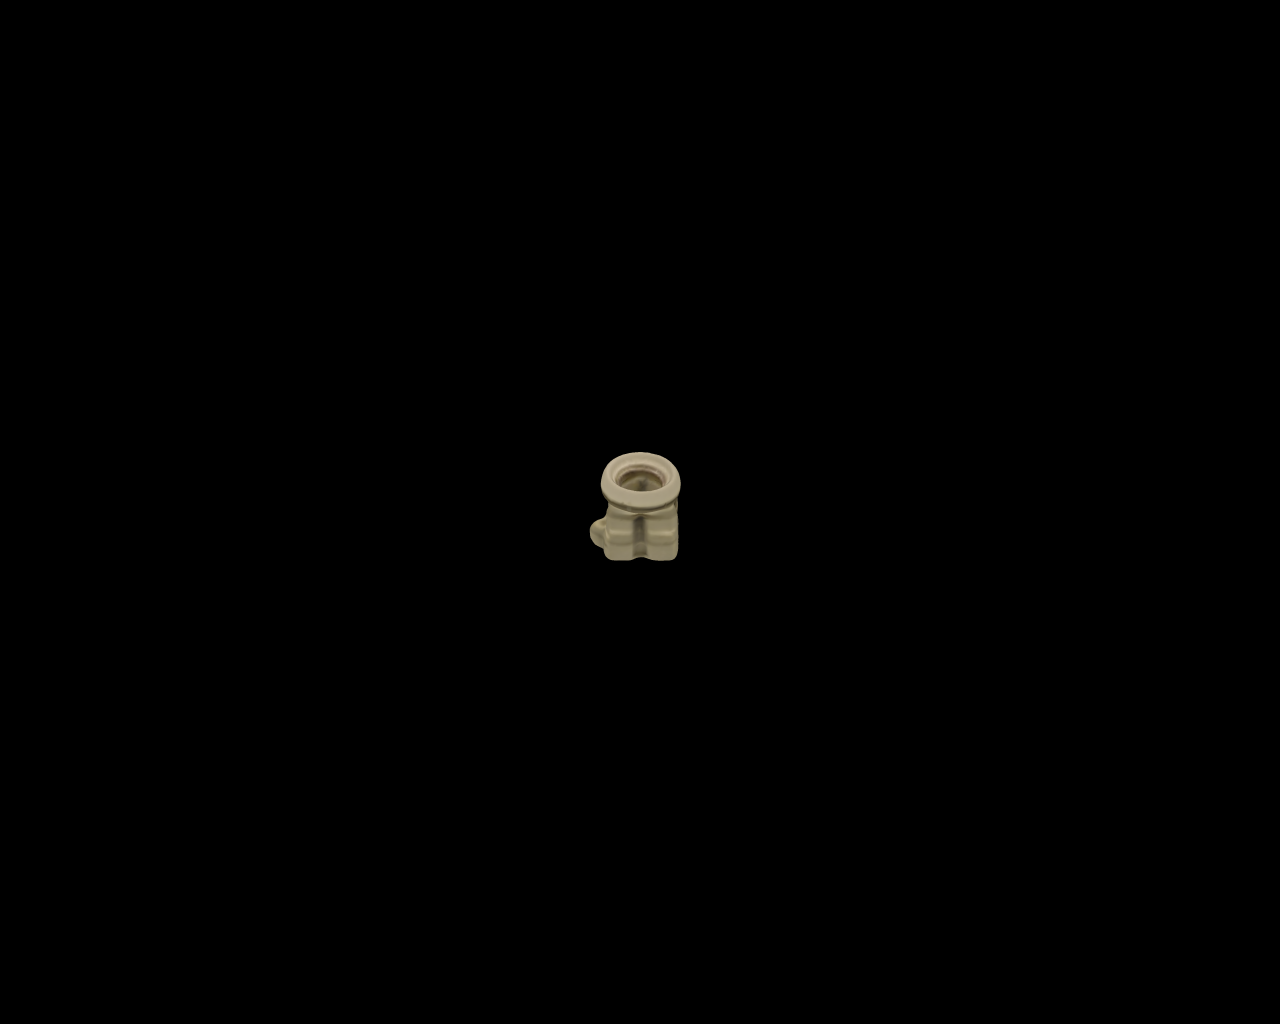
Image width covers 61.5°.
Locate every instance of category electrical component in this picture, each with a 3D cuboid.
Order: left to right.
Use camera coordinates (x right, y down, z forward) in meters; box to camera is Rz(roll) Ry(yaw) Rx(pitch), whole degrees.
[{"bbox_3d":[0.001,-0.003,0.650,0.066,0.055,0.048,0,40,0],"label":"electrical component"}]
